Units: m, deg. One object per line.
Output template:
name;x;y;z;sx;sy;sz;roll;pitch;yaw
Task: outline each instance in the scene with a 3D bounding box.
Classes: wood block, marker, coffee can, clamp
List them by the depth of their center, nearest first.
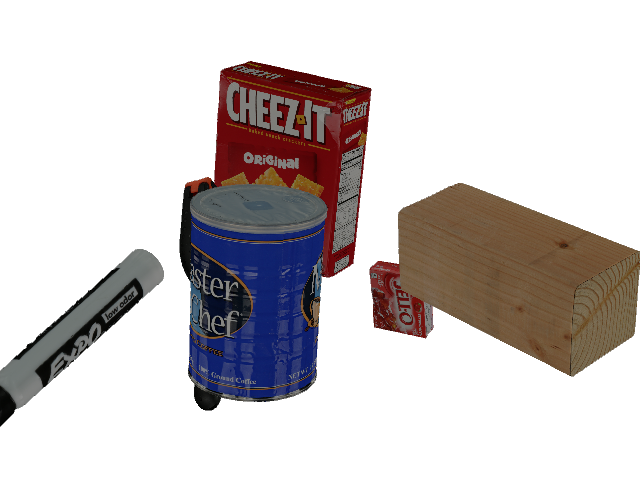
marker;-0.111;0.045;0.451;0.020;0.020;0.121;0;34;41
coffee can;-0.050;0.038;0.819;0.103;0.140;0.103;3;19;-1
wood block;0.174;0.028;0.969;0.090;0.090;0.206;-24;34;-33
clamp;-0.085;0.044;1.024;0.036;0.210;0.164;-12;-1;29

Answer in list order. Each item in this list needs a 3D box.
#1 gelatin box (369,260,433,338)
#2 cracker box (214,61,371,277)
gelatin box;0.102;0.073;1.339;0.073;0.089;0.030;10;31;27
cracker box;-0.038;-0.080;1.214;0.164;0.214;0.072;17;26;26
